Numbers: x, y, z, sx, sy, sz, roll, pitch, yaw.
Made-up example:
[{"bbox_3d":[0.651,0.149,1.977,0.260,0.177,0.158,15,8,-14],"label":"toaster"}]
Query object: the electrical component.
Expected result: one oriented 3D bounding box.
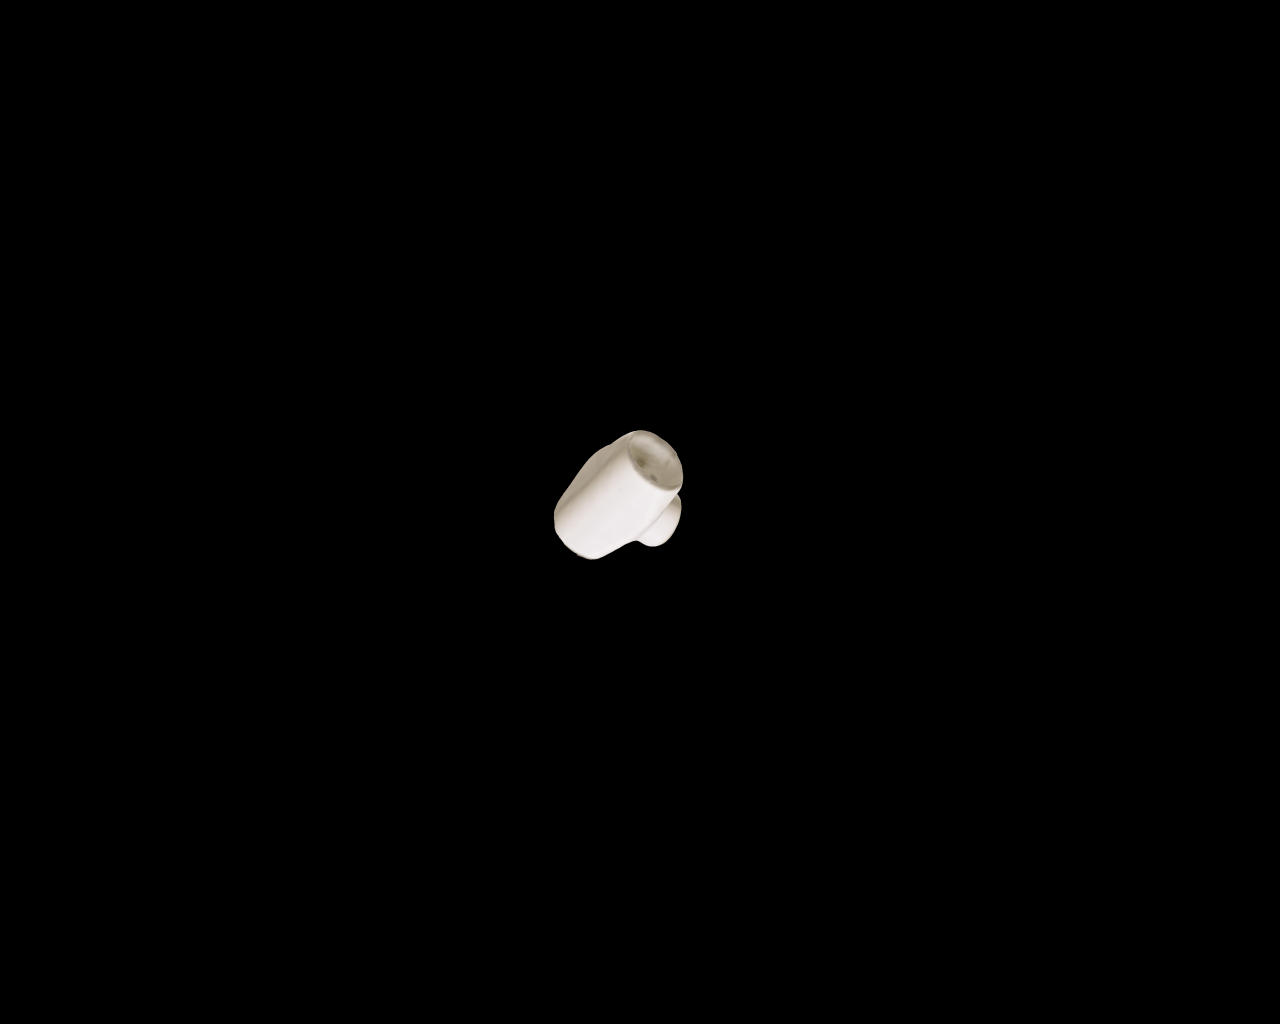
[{"bbox_3d":[0.001,-0.003,0.650,0.079,0.044,0.077,27,-49,-26],"label":"electrical component"}]
